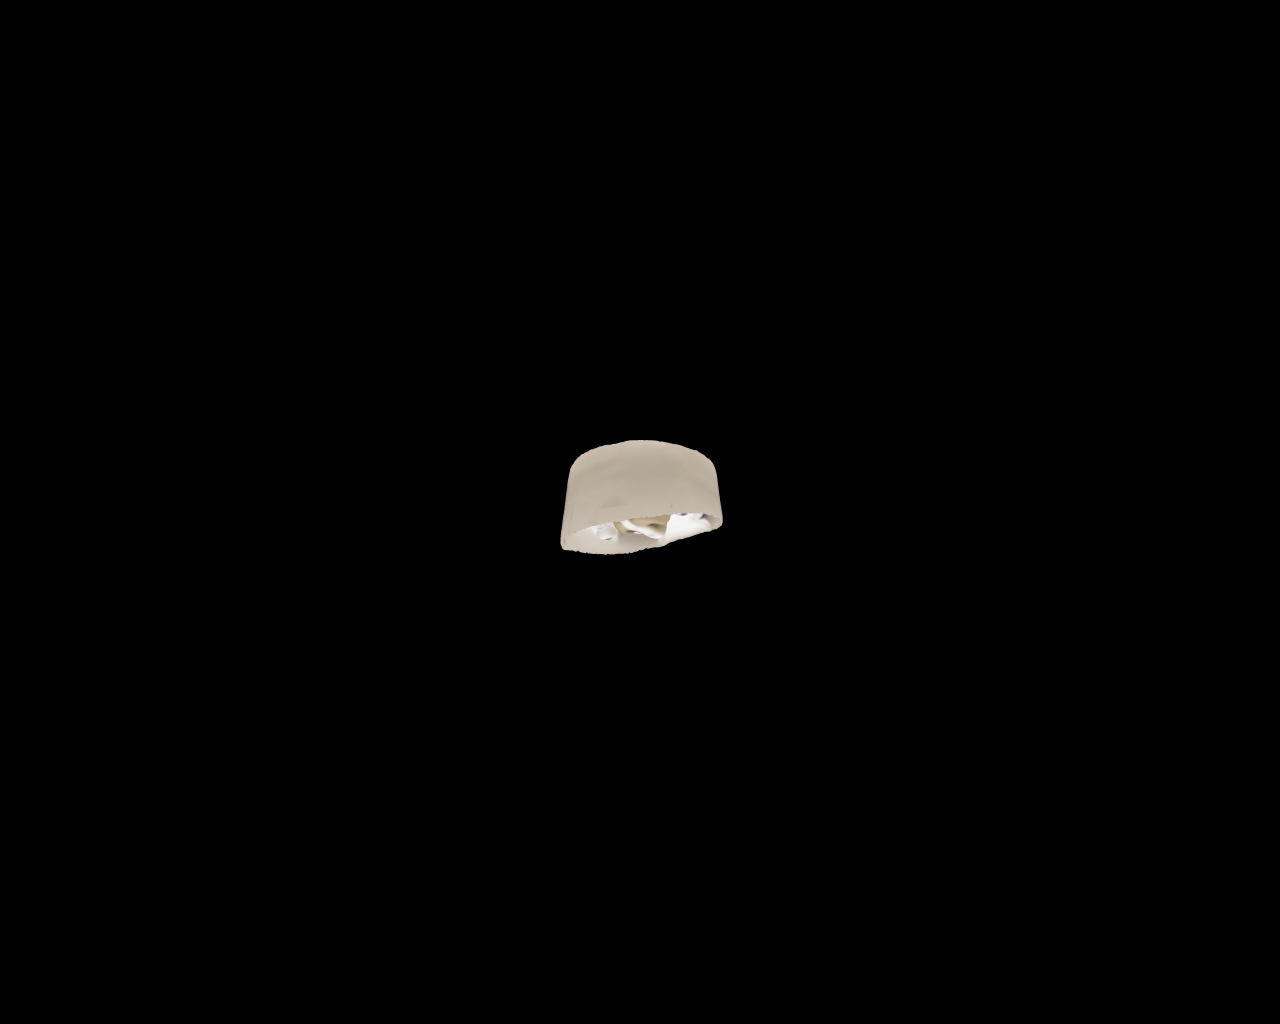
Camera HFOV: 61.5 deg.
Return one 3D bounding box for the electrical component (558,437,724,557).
[{"bbox_3d":[0.001,-0.003,0.650,0.099,0.064,0.099,0,-23,0],"label":"electrical component"}]
